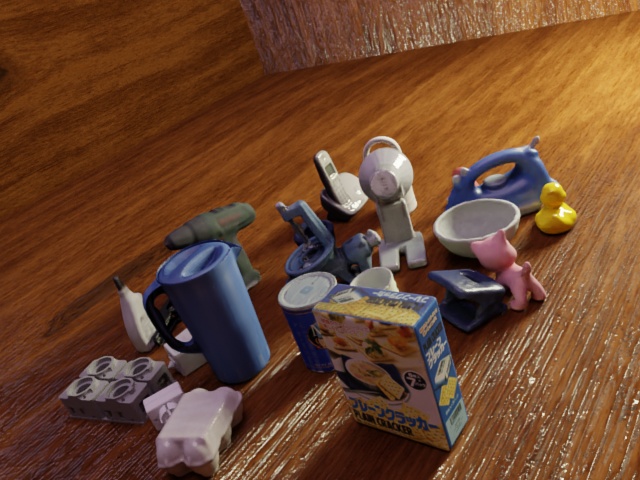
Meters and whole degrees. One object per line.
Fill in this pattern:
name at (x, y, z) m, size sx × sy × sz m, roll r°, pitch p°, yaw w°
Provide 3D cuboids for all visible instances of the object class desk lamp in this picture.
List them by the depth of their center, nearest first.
desk lamp at (0.152, -0.073, 1.204) m, size 0.117 × 0.214 × 0.203 m, roll -14°, pitch 27°, yaw 10°

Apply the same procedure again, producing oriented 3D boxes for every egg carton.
egg carton at (-0.185, 0.294, 0.890) m, size 0.107 × 0.069 × 0.150 m, roll -9°, pitch 28°, yaw 20°

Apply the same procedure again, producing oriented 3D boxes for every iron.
iron at (0.370, -0.122, 1.231) m, size 0.258 × 0.142 × 0.118 m, roll -19°, pitch 26°, yaw 1°

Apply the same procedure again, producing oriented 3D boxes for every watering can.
watering can at (0.164, -0.153, 1.372) m, size 0.101 × 0.194 × 0.172 m, roll -20°, pitch 26°, yaw 0°

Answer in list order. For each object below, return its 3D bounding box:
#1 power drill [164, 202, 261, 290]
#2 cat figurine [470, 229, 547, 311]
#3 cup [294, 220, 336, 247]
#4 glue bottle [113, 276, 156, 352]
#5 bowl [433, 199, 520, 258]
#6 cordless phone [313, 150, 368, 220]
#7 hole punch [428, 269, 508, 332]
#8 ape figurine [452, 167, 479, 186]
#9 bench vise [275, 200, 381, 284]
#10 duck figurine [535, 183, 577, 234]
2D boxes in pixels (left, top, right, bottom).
power drill at (-0.218, 0.026, 1.271) m, size 0.075 × 0.209 × 0.230 m, roll 5°, pitch 35°, yaw 40°
cat figurine at (0.318, 0.041, 0.979) m, size 0.067 × 0.118 × 0.127 m, roll -26°, pitch 27°, yaw -13°
cup at (-0.008, 0.012, 1.284) m, size 0.092 × 0.095 × 0.117 m, roll -28°, pitch 27°, yaw -17°
glue bottle at (-0.386, 0.147, 1.194) m, size 0.037 × 0.173 × 0.078 m, roll -9°, pitch 28°, yaw 21°
bowl at (0.314, -0.013, 1.135) m, size 0.167 × 0.075 × 0.167 m, roll -15°, pitch 26°, yaw 8°
cordless phone at (0.050, -0.157, 1.467) m, size 0.093 × 0.185 × 0.148 m, roll -2°, pitch 31°, yaw 32°
hole punch at (0.250, 0.084, 0.973) m, size 0.101 × 0.091 × 0.108 m, roll -27°, pitch 27°, yaw -16°
ape figurine at (0.331, -0.127, 1.324) m, size 0.075 × 0.092 × 0.078 m, roll -1°, pitch 32°, yaw 33°
bench vise at (0.007, 0.000, 1.155) m, size 0.207 × 0.220 × 0.121 m, roll -25°, pitch 27°, yaw -10°
duck figurine at (0.461, -0.069, 1.130) m, size 0.077 × 0.086 × 0.105 m, roll -6°, pitch 29°, yaw 25°
